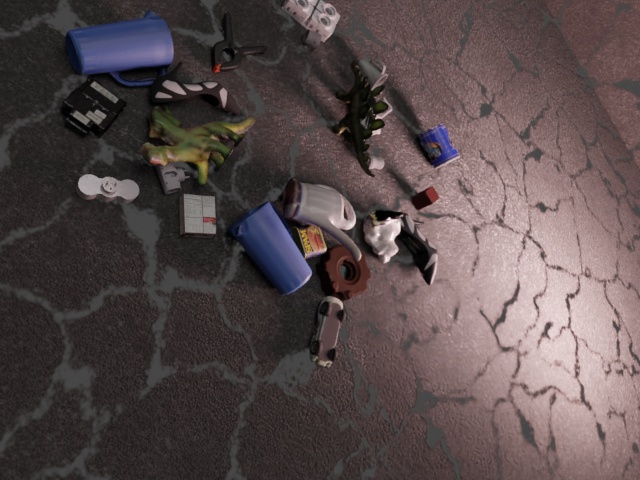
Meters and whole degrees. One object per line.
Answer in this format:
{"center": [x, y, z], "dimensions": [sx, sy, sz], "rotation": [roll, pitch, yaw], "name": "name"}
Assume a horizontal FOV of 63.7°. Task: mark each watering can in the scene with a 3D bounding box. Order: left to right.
{"center": [0.004, -0.074, 1.472], "dimensions": [0.224, 0.102, 0.355], "rotation": [14, 31, -17], "name": "watering can"}

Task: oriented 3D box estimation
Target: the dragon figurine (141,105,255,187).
{"center": [-0.340, -0.294, 1.390], "dimensions": [0.242, 0.120, 0.420], "rotation": [33, 38, -11], "name": "dragon figurine"}

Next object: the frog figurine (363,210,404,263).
{"center": [0.204, -0.013, 1.666], "dimensions": [0.139, 0.123, 0.156], "rotation": [-31, 129, -41], "name": "frog figurine"}
